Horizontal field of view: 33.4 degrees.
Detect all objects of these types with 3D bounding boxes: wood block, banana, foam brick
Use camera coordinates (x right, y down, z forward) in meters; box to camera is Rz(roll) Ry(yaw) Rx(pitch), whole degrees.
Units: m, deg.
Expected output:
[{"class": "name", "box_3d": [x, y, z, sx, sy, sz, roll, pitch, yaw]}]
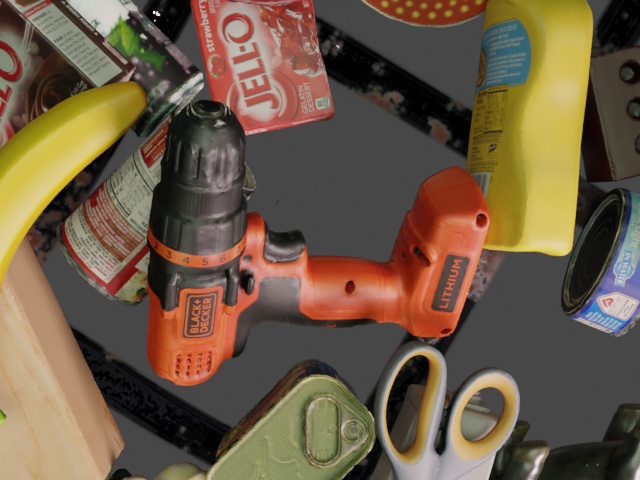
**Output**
[{"class": "wood block", "box_3d": [-0.204, 0.057, 0.627, 0.090, 0.091, 0.206, -25, 93, -2]}, {"class": "banana", "box_3d": [-0.160, -0.003, 0.563, 0.069, 0.037, 0.198, 24, 92, -13]}, {"class": "foam brick", "box_3d": [0.188, -0.078, 0.656, 0.053, 0.051, 0.078, -14, 92, -2]}]

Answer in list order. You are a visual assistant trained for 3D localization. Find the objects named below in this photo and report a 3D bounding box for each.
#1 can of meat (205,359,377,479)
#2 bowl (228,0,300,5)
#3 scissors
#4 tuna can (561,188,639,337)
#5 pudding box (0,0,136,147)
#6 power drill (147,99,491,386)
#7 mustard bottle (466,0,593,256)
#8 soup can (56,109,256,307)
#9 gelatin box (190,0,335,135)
[{"class": "can of meat", "box_3d": [-0.018, 0.122, 0.640, 0.102, 0.084, 0.057, -45, 93, 0]}, {"class": "bowl", "box_3d": [-0.051, -0.201, 0.618, 0.161, 0.055, 0.162, 6, 75, -21]}, {"class": "scissors", "box_3d": [0.067, 0.153, 0.613, 0.096, 0.016, 0.202, -4, 104, -17]}, {"class": "tuna can", "box_3d": [0.178, 0.013, 0.642, 0.033, 0.086, 0.086, 22, 91, -1]}, {"class": "pudding box", "box_3d": [-0.168, -0.090, 0.619, 0.090, 0.039, 0.114, 43, 132, -4]}, {"class": "power drill", "box_3d": [-0.004, 0.001, 0.597, 0.187, 0.057, 0.185, -2, 132, -17]}, {"class": "mustard bottle", "box_3d": [0.123, -0.089, 0.631, 0.058, 0.096, 0.191, 5, 92, -11]}, {"class": "soup can", "box_3d": [-0.096, -0.019, 0.628, 0.102, 0.068, 0.068, -43, 93, 14]}, {"class": "gelatin box", "box_3d": [-0.035, -0.112, 0.657, 0.073, 0.030, 0.089, -11, 92, -2]}]
